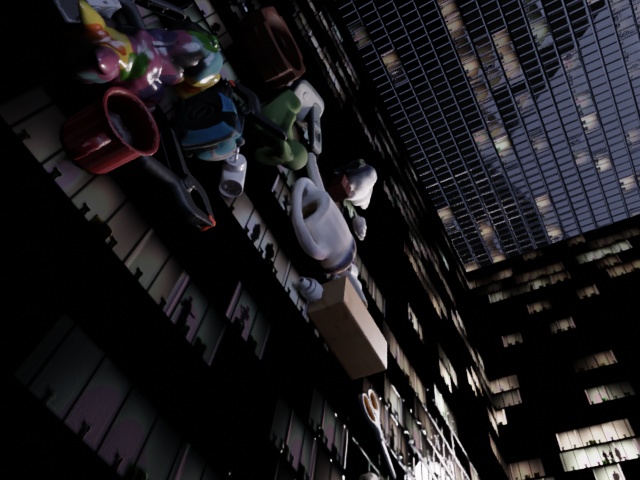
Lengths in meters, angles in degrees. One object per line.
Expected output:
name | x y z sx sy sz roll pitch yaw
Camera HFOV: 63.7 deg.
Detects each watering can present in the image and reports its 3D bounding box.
watering can | 0.004 -0.062 1.226 0.221 0.103 0.356 58 22 -27

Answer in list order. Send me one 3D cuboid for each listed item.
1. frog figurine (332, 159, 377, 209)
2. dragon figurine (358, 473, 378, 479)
frog figurine | 0.125 -0.163 1.632 0.139 0.123 0.157 -37 118 -36
dragon figurine | 0.139 0.553 0.948 0.404 0.121 0.248 42 24 -52
